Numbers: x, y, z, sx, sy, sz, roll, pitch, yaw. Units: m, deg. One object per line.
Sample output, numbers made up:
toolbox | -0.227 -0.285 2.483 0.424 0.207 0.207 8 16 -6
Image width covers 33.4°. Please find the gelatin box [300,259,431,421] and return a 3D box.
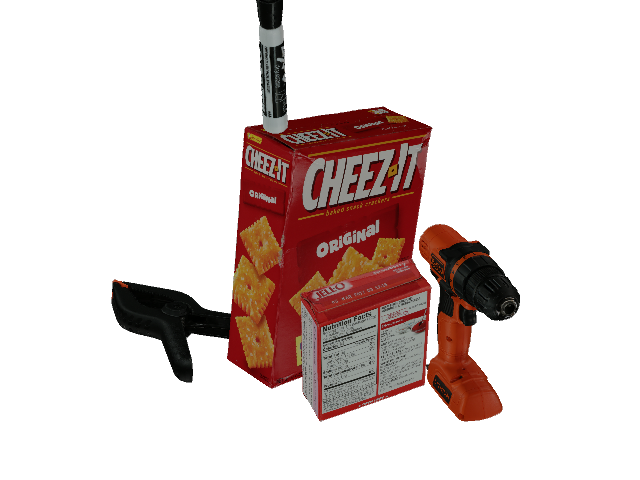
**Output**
gelatin box | 0.026 0.059 0.637 0.073 0.089 0.030 -17 43 -17

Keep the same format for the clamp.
clamp | -0.156 0.090 1.139 0.210 0.036 0.164 18 21 28

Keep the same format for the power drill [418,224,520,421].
power drill | 0.158 0.093 1.130 0.057 0.188 0.184 -8 24 -13

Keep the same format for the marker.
marker | -0.034 -0.128 0.764 0.020 0.020 0.121 0 -44 1

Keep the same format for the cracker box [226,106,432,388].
cracker box | 0.008 0.003 0.922 0.163 0.214 0.072 -14 31 -41
